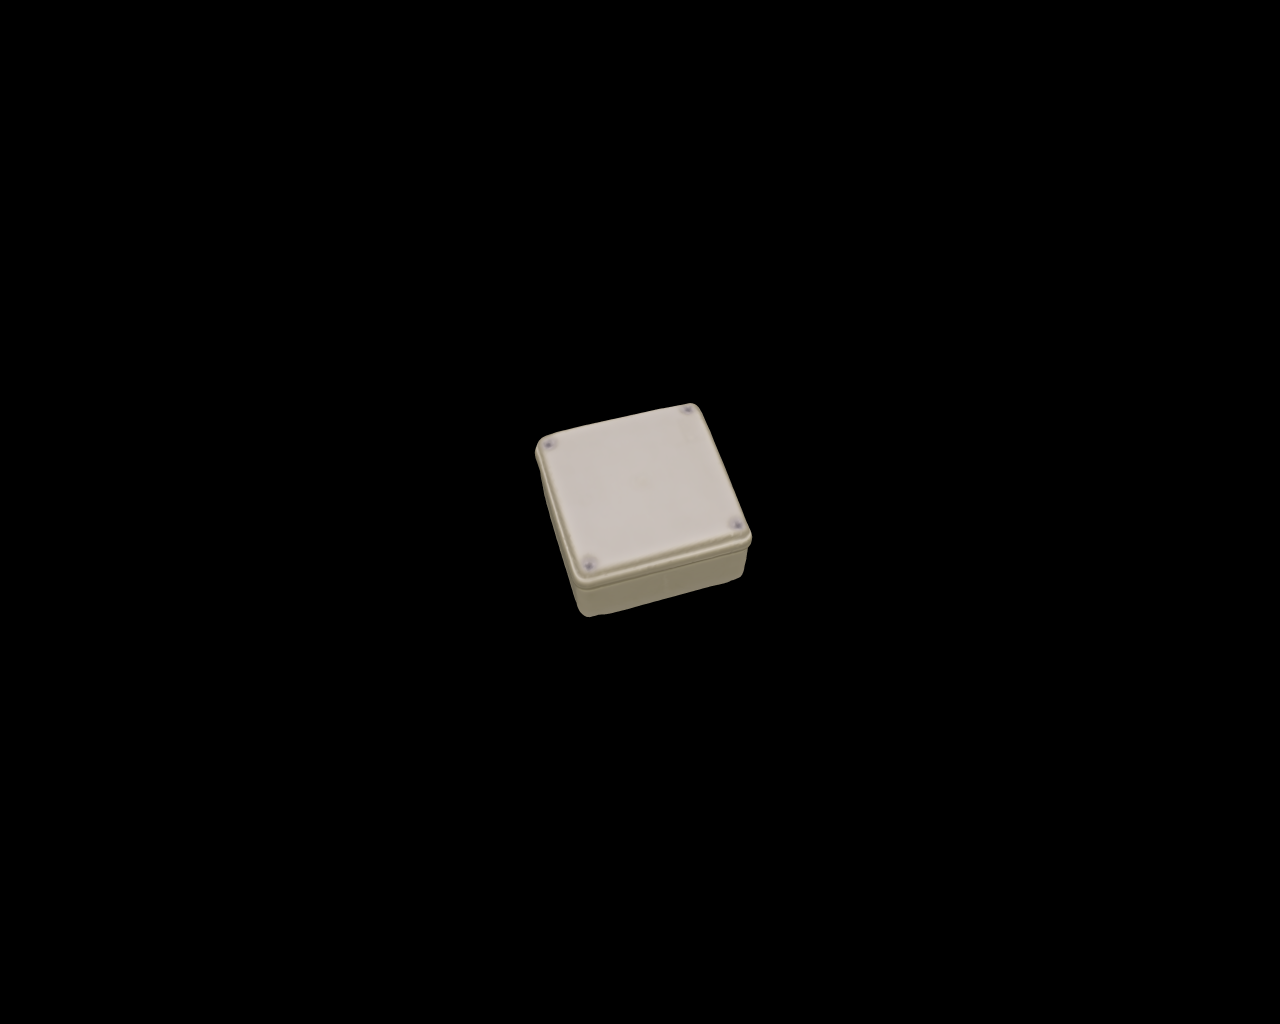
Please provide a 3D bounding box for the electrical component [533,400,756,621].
[{"bbox_3d":[0.001,-0.003,0.650,0.109,0.109,0.056,-14,-32,-9],"label":"electrical component"}]
